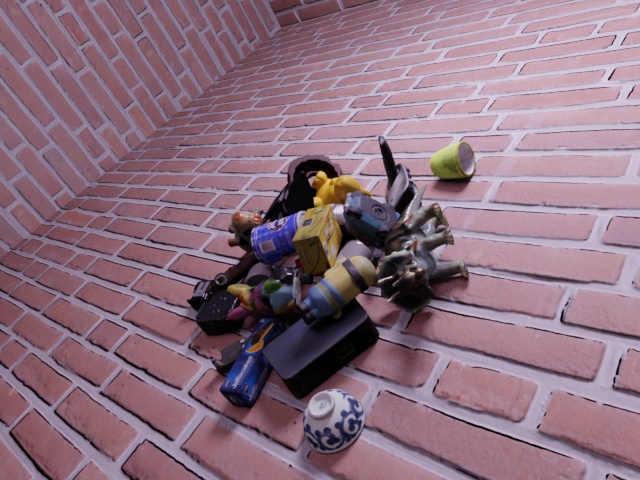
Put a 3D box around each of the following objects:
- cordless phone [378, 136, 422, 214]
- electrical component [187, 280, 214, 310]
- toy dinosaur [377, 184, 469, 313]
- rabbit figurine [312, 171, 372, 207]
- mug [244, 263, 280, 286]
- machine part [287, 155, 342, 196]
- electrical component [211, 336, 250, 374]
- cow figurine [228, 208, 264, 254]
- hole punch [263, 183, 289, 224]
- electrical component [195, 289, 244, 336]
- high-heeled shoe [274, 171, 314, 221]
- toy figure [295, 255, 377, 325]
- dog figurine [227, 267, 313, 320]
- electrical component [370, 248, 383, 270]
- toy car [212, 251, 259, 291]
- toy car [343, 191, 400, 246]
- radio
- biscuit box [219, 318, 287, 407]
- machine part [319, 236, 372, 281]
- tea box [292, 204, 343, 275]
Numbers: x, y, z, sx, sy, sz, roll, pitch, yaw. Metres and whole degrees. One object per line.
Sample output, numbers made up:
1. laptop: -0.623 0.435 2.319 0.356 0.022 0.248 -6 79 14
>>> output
1. cordless phone: 0.194 -0.173 1.399 0.089 0.184 0.147 -18 34 12
2. electrical component: -0.311 0.139 1.505 0.075 0.047 0.119 -5 42 33
3. toy dinosaur: 0.205 0.015 1.204 0.192 0.131 0.405 -22 27 12
4. rabbit figurine: 0.059 -0.118 1.460 0.173 0.162 0.122 -35 32 66
5. mug: -0.142 0.094 1.402 0.109 0.080 0.107 -30 22 10
6. machine part: -0.015 -0.171 1.597 0.179 0.056 0.179 3 63 -6
7. electrical component: -0.200 0.264 1.244 0.102 0.045 0.078 -29 34 3
8. cow figurine: -0.190 -0.018 1.495 0.127 0.194 0.085 -14 60 14
9. hole punch: -0.104 -0.097 1.644 0.116 0.092 0.142 -40 22 45
10. electrical component: -0.253 0.185 1.385 0.134 0.058 0.115 -11 35 28
11. high-heeled shoe: -0.081 -0.095 1.492 0.086 0.248 0.145 3 27 -23
12. toy figure: 0.038 0.105 1.106 0.180 0.082 0.089 -36 29 -16
13. dog figurine: -0.132 0.133 1.262 0.219 0.191 0.108 -10 75 18
14. electrical component: 0.125 0.052 1.239 0.021 0.094 0.063 20 50 8
15. toy car: -0.209 0.074 1.469 0.202 0.089 0.053 -40 69 -11
16. toy car: 0.118 -0.044 1.344 0.103 0.161 0.109 -54 17 42
17. radio: 0.003 0.214 1.126 0.229 0.073 0.131 -37 33 -8
18. biscuit box: -0.140 0.265 1.181 0.063 0.059 0.203 -5 40 34
19. machine part: 0.053 0.084 1.259 0.079 0.079 0.243 3 45 41
20. tea box: -0.003 -0.004 1.275 0.068 0.098 0.170 -14 23 18
